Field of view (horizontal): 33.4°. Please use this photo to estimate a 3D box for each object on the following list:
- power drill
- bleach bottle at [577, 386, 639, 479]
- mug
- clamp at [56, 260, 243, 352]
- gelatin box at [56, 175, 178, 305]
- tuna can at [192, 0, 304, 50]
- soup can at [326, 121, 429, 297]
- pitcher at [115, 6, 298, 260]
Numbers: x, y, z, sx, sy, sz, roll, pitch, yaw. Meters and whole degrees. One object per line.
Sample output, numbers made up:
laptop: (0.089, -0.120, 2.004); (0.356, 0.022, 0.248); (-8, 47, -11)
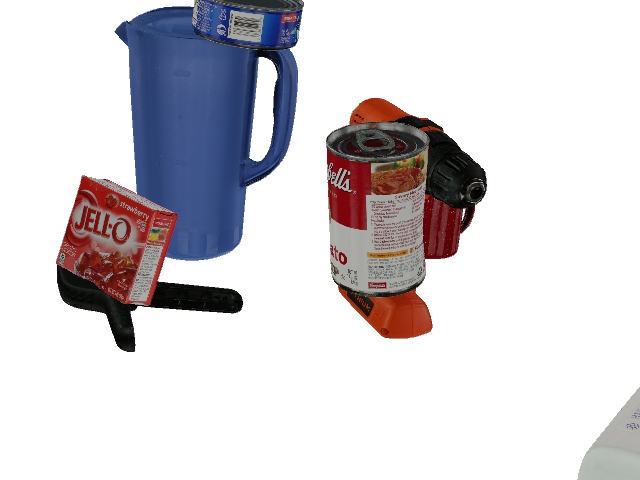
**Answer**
power drill: (0.074, -0.013, 0.922); (0.057, 0.188, 0.185); (-3, 26, -24)
bleach bottle: (0.245, 0.102, 0.630); (0.103, 0.068, 0.250); (19, 30, 32)
mug: (0.130, -0.029, 1.226); (0.117, 0.081, 0.093); (-8, 20, -36)
clamp: (-0.209, 0.060, 1.108); (0.210, 0.036, 0.164); (15, 20, 28)
gelatin box: (-0.155, -0.001, 0.802); (0.089, 0.073, 0.030); (25, 10, 36)
tuna can: (-0.057, -0.175, 0.834); (0.086, 0.034, 0.086); (8, 22, -3)
soup can: (0.039, -0.021, 0.722); (0.068, 0.102, 0.068); (-2, 26, 1)
pitcher: (-0.118, -0.106, 1.074); (0.144, 0.243, 0.149); (-10, 28, -28)
